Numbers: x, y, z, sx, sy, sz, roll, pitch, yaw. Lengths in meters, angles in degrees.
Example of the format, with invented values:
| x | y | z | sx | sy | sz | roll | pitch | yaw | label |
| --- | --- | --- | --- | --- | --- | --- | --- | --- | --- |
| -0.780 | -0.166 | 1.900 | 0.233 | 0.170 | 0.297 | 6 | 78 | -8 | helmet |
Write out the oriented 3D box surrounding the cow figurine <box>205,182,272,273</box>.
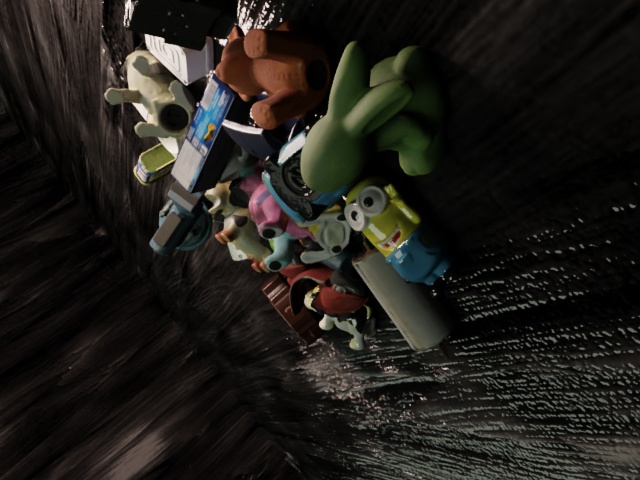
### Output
| x | y | z | sx | sy | sz | roll | pitch | yaw | label |
| --- | --- | --- | --- | --- | --- | --- | --- | --- | --- |
| -0.146 | -0.039 | 1.067 | 0.195 | 0.127 | 0.085 | 42 | 157 | -14 | cow figurine |

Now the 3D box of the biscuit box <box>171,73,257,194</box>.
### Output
| x | y | z | sx | sy | sz | roll | pitch | yaw | label |
| --- | --- | --- | --- | --- | --- | --- | --- | --- | --- |
| -0.175 | -0.172 | 0.881 | 0.059 | 0.063 | 0.202 | 44 | 123 | 15 | biscuit box |

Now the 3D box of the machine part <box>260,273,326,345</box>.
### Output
| x | y | z | sx | sy | sz | roll | pitch | yaw | label |
| --- | --- | --- | --- | --- | --- | --- | --- | --- | --- |
| -0.058 | 0.149 | 1.159 | 0.179 | 0.056 | 0.179 | 49 | 175 | 6 | machine part |

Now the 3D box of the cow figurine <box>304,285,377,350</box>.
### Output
| x | y | z | sx | sy | sz | roll | pitch | yaw | label |
| --- | --- | --- | --- | --- | --- | --- | --- | --- | --- |
| 0.032 | 0.128 | 1.031 | 0.168 | 0.068 | 0.098 | 29 | 142 | 32 | cow figurine |

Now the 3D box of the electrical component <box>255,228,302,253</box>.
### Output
| x | y | z | sx | sy | sz | roll | pitch | yaw | label |
| --- | --- | --- | --- | --- | --- | --- | --- | --- | --- |
| -0.088 | -0.024 | 1.020 | 0.119 | 0.075 | 0.047 | 42 | 153 | 10 | electrical component |

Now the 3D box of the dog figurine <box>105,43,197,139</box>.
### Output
| x | y | z | sx | sy | sz | roll | pitch | yaw | label |
| --- | --- | --- | --- | --- | --- | --- | --- | --- | --- |
| -0.287 | -0.272 | 0.987 | 0.172 | 0.121 | 0.191 | 52 | -167 | -26 | dog figurine |

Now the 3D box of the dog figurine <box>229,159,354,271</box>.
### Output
| x | y | z | sx | sy | sz | roll | pitch | yaw | label |
| --- | --- | --- | --- | --- | --- | --- | --- | --- | --- |
| -0.051 | -0.069 | 0.883 | 0.108 | 0.192 | 0.219 | 77 | 178 | -46 | dog figurine |

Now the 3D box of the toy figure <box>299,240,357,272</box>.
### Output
| x | y | z | sx | sy | sz | roll | pitch | yaw | label |
| --- | --- | --- | --- | --- | --- | --- | --- | --- | --- |
| -0.002 | -0.001 | 0.931 | 0.155 | 0.058 | 0.064 | 38 | 151 | 31 | toy figure |

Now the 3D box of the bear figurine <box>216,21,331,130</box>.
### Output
| x | y | z | sx | sy | sz | roll | pitch | yaw | label |
| --- | --- | --- | --- | --- | --- | --- | --- | --- | --- |
| -0.084 | -0.222 | 0.701 | 0.196 | 0.132 | 0.120 | 21 | 124 | 38 | bear figurine |

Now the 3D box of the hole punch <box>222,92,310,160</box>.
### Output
| x | y | z | sx | sy | sz | roll | pitch | yaw | label |
| --- | --- | --- | --- | --- | --- | --- | --- | --- | --- |
| -0.073 | -0.154 | 0.815 | 0.142 | 0.092 | 0.115 | 19 | 144 | 42 | hole punch |

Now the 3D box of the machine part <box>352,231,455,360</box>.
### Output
| x | y | z | sx | sy | sz | roll | pitch | yaw | label |
| --- | --- | --- | --- | --- | --- | --- | --- | --- | --- |
| 0.125 | 0.078 | 0.807 | 0.243 | 0.079 | 0.079 | 54 | 154 | -5 | machine part |

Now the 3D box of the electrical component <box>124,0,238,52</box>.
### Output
| x | y | z | sx | sy | sz | roll | pitch | yaw | label |
| --- | --- | --- | --- | --- | --- | --- | --- | --- | --- |
| -0.175 | -0.296 | 0.681 | 0.115 | 0.134 | 0.058 | 166 | 107 | -65 | electrical component |

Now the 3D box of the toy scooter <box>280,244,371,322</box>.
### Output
| x | y | z | sx | sy | sz | roll | pitch | yaw | label |
| --- | --- | --- | --- | --- | --- | --- | --- | --- | --- |
| -0.004 | 0.094 | 0.963 | 0.184 | 0.075 | 0.135 | 23 | 117 | 14 | toy scooter |

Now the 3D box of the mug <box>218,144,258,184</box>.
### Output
| x | y | z | sx | sy | sz | roll | pitch | yaw | label |
| --- | --- | --- | --- | --- | --- | --- | --- | --- | --- |
| -0.166 | -0.167 | 0.957 | 0.107 | 0.081 | 0.109 | 60 | 155 | -1 | mug |

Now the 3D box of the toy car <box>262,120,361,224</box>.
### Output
| x | y | z | sx | sy | sz | roll | pitch | yaw | label |
| --- | --- | --- | --- | --- | --- | --- | --- | --- | --- |
| 0.003 | -0.105 | 0.731 | 0.109 | 0.103 | 0.161 | 49 | 130 | -1 | toy car |

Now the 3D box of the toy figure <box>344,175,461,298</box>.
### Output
| x | y | z | sx | sy | sz | roll | pitch | yaw | label |
| --- | --- | --- | --- | --- | --- | --- | --- | --- | --- |
| 0.107 | -0.007 | 0.719 | 0.180 | 0.082 | 0.089 | 43 | -175 | 0 | toy figure |

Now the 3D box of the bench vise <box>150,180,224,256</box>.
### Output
| x | y | z | sx | sy | sz | roll | pitch | yaw | label |
| --- | --- | --- | --- | --- | --- | --- | --- | --- | --- |
| -0.273 | -0.069 | 1.170 | 0.129 | 0.223 | 0.240 | 24 | -175 | 6 | bench vise |

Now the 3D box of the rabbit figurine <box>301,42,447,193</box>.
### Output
| x | y | z | sx | sy | sz | roll | pitch | yaw | label |
| --- | --- | --- | --- | --- | --- | --- | --- | --- | --- |
| 0.055 | -0.115 | 0.558 | 0.121 | 0.170 | 0.159 | 42 | 153 | 18 | rabbit figurine |
